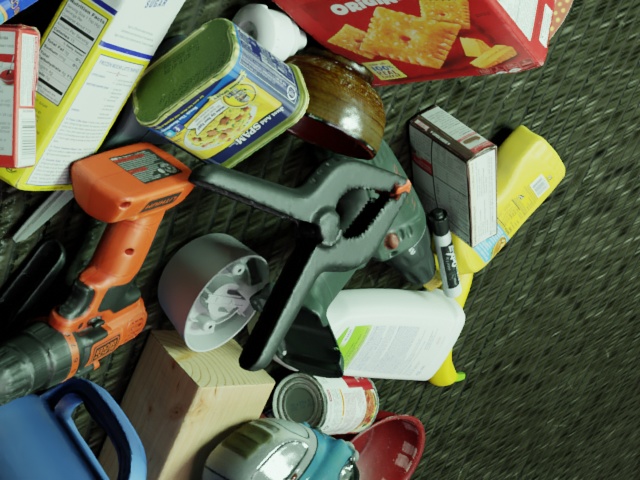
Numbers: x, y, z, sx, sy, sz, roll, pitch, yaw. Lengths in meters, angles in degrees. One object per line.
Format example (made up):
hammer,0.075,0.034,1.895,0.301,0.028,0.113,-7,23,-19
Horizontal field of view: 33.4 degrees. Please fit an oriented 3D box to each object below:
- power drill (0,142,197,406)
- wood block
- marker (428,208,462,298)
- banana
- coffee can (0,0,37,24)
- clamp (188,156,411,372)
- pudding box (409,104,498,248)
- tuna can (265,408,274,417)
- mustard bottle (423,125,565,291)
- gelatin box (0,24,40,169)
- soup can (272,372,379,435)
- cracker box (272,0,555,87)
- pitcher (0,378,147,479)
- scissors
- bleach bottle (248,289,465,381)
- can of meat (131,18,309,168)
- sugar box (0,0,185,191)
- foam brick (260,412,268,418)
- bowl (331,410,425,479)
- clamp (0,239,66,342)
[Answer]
power drill,-0.173,0.025,0.788,0.188,0.057,0.184,-62,166,26
wood block,-0.136,0.192,0.980,0.090,0.090,0.206,5,116,-45
marker,0.124,0.013,1.055,0.020,0.020,0.121,-35,138,-17
banana,0.142,0.103,1.211,0.069,0.037,0.198,-42,146,-38
coffee can,-0.231,-0.153,0.606,0.140,0.103,0.103,-38,139,-14
clamp,-0.006,0.001,0.845,0.209,0.036,0.164,-19,108,-39
pudding box,0.128,-0.060,1.022,0.039,0.090,0.113,-32,137,-20
tuna can,-0.047,0.219,1.127,0.086,0.034,0.086,-24,134,-28
mustard bottle,0.172,-0.023,1.117,0.191,0.058,0.096,-50,147,0
gelatin box,-0.217,-0.092,0.672,0.030,0.073,0.089,-28,122,-77
soup can,0.006,0.168,1.096,0.102,0.069,0.068,9,114,-56
cracker box,0.055,-0.192,0.787,0.213,0.164,0.072,31,65,-51
pitcher,-0.198,0.226,0.829,0.144,0.243,0.149,-15,123,-32
scissors,-0.145,-0.066,0.823,0.202,0.016,0.096,-54,140,6
bleach bottle,0.034,0.088,1.077,0.250,0.068,0.103,11,113,-44
can of meat,-0.074,-0.105,0.780,0.102,0.057,0.083,-32,144,22
sugar box,-0.157,-0.117,0.723,0.176,0.048,0.093,-60,172,9
foam brick,-0.086,0.191,1.055,0.053,0.051,0.078,-54,140,7
bowl,0.043,0.250,1.217,0.161,0.055,0.162,-24,134,-27
clamp,-0.252,0.072,0.818,0.120,0.039,0.172,-16,135,-37
